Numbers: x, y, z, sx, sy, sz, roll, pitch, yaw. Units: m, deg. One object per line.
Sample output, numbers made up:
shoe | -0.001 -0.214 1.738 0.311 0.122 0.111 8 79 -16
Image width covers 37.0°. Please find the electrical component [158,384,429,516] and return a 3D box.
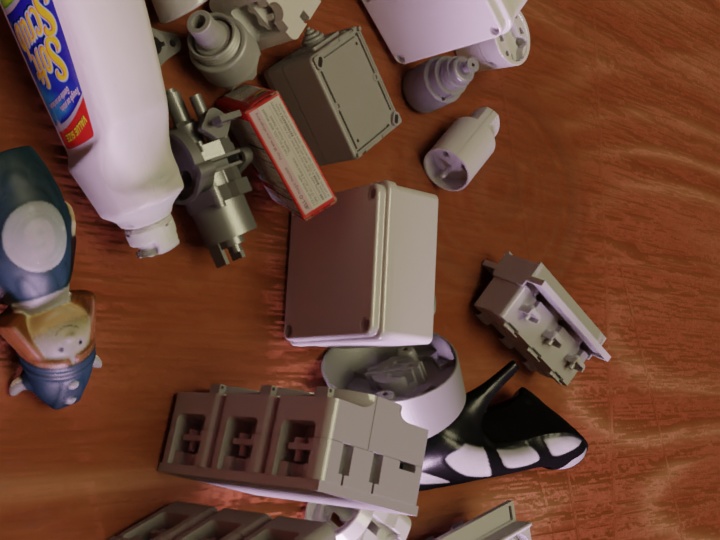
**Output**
electrical component | -0.043 0.111 0.682 0.089 0.150 0.061 26 69 -42

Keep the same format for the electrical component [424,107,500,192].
electrical component | 0.093 -0.108 0.927 0.081 0.043 0.043 -51 121 -37

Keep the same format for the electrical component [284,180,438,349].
electrical component | 0.000 0.000 0.766 0.056 0.109 0.108 10 79 -37

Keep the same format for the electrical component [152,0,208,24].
electrical component | -0.126 -0.196 0.703 0.045 0.045 0.055 -51 121 -37

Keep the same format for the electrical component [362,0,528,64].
electrical component | 0.067 -0.219 0.860 0.078 0.113 0.057 57 47 -26

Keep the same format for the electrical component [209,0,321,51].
electrical component | -0.061 -0.203 0.764 0.050 0.056 0.089 48 54 -32

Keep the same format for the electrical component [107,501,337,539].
electrical component | -0.072 0.194 0.642 0.062 0.150 0.089 -25 104 -45

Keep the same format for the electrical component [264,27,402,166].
electrical component | -0.025 -0.132 0.791 0.062 0.061 0.096 -44 117 -40

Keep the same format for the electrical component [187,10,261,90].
electrical component | -0.095 -0.151 0.721 0.062 0.043 0.043 45 51 -66

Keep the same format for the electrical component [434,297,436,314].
electrical component | 0.029 0.015 0.846 0.081 0.043 0.043 26 68 -43

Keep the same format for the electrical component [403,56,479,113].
electrical component | 0.069 -0.157 0.886 0.040 0.078 0.040 7 77 -32

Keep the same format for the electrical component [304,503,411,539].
electrical component | -0.004 0.185 0.785 0.057 0.058 0.078 48 54 -36

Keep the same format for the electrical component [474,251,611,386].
electrical component | 0.161 0.047 0.967 0.063 0.079 0.121 -53 125 -10

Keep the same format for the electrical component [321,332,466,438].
electrical component | 0.028 0.084 0.802 0.099 0.099 0.064 -43 122 -40

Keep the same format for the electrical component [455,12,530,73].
electrical component | 0.117 -0.205 0.960 0.055 0.047 0.055 6 82 -46

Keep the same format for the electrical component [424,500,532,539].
electrical component | 0.081 0.241 0.864 0.121 0.063 0.078 -12 95 -47
